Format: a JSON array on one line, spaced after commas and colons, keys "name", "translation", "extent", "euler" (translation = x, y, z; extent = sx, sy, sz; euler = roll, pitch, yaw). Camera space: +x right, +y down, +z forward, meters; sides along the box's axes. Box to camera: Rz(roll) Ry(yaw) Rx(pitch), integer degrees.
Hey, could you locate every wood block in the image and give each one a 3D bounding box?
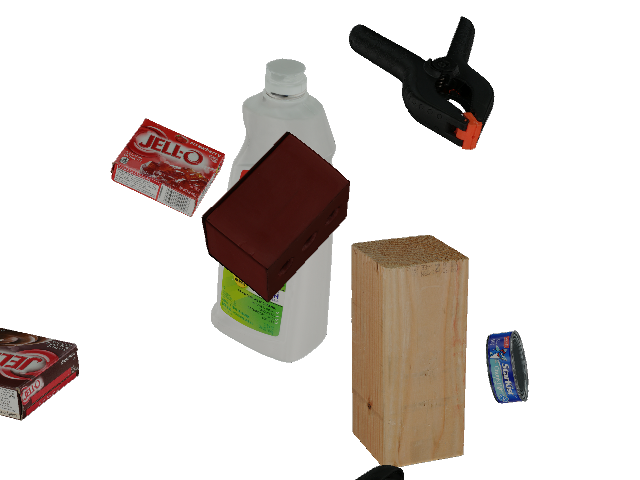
[{"name": "wood block", "translation": [0.086, 0.108, 1.060], "extent": [0.090, 0.206, 0.091], "euler": [-6, 18, -19]}]

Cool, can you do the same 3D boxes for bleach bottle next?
[{"name": "bleach bottle", "translation": [-0.037, -0.026, 0.848], "extent": [0.103, 0.251, 0.068], "euler": [25, 40, 29]}]

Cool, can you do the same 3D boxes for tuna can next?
[{"name": "tuna can", "translation": [0.225, 0.153, 1.286], "extent": [0.034, 0.086, 0.086], "euler": [-9, -3, 19]}]

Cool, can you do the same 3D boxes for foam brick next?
[{"name": "foam brick", "translation": [-0.026, -0.014, 0.637], "extent": [0.051, 0.078, 0.053], "euler": [37, -20, 15]}]

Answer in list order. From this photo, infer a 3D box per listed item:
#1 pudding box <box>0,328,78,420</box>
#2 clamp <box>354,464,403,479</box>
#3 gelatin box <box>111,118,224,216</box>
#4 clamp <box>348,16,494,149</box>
[{"name": "pudding box", "translation": [-0.294, 0.119, 0.980], "extent": [0.114, 0.039, 0.089], "euler": [7, 22, 21]}, {"name": "clamp", "translation": [-0.032, 0.199, 0.645], "extent": [0.210, 0.036, 0.164], "euler": [-4, 27, 3]}, {"name": "gelatin box", "translation": [-0.148, -0.072, 1.039], "extent": [0.089, 0.073, 0.030], "euler": [25, -44, 1]}, {"name": "clamp", "translation": [0.093, -0.144, 0.937], "extent": [0.120, 0.039, 0.171], "euler": [-6, 43, -5]}]
